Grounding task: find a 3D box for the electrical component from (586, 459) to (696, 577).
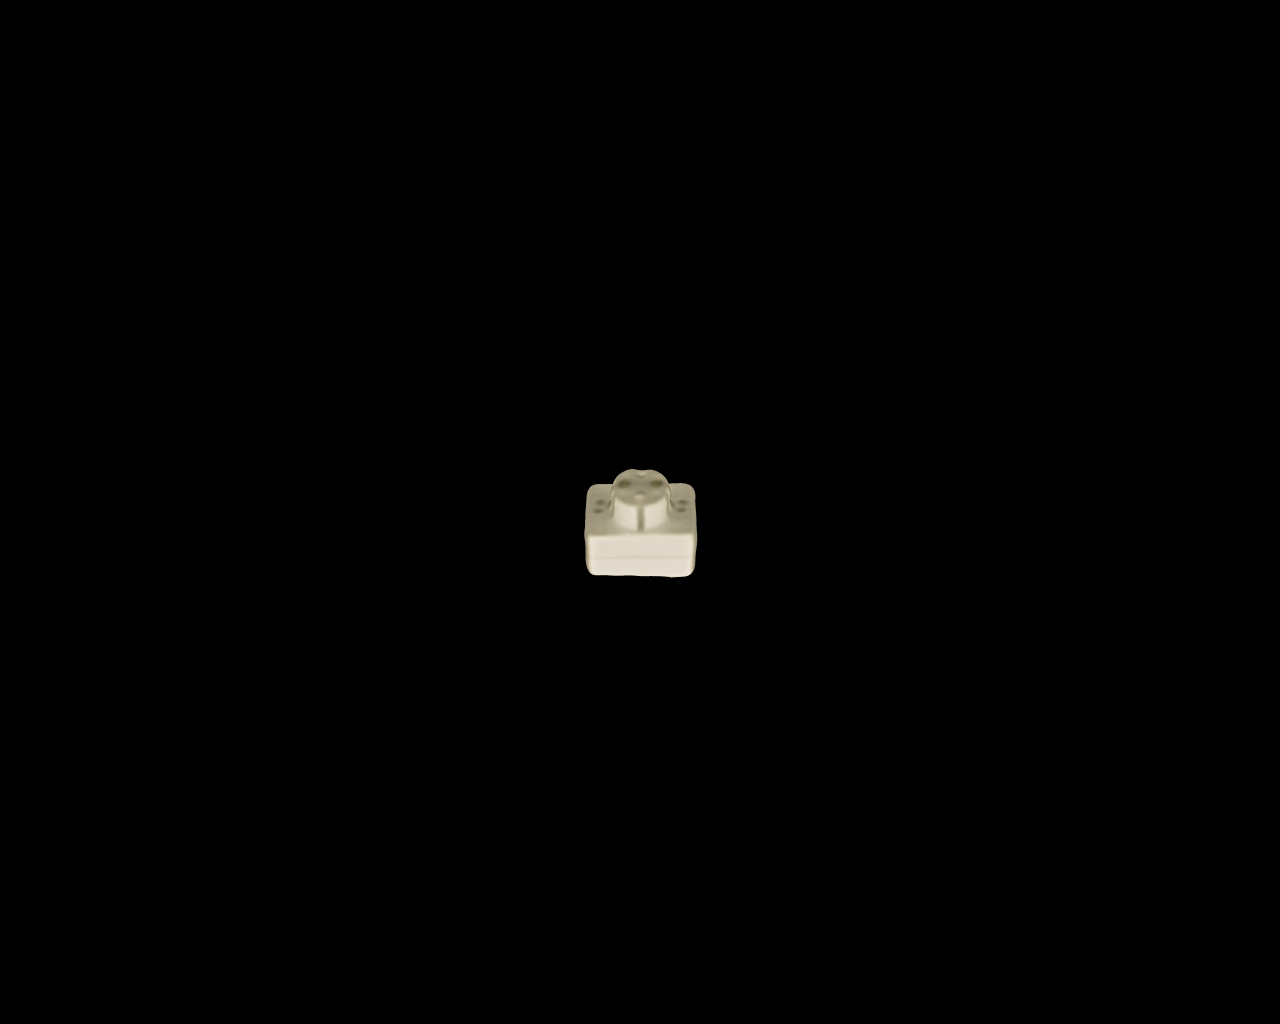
[{"bbox_3d":[0.001,-0.003,0.650,0.066,0.076,0.047,0,44,0],"label":"electrical component"}]
